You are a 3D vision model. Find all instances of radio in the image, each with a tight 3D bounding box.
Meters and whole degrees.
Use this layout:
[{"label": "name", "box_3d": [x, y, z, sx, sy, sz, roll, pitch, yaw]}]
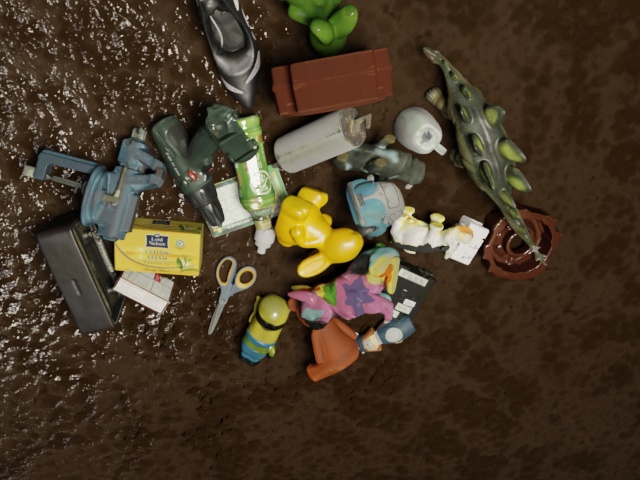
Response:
[{"label": "radio", "box_3d": [-0.468, 0.061, 1.075, 0.073, 0.131, 0.229, -12, 114, 0]}]

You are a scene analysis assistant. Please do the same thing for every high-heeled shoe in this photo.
[{"label": "high-heeled shoe", "box_3d": [-0.156, -0.339, 0.922, 0.086, 0.145, 0.248, -16, 112, 3]}]

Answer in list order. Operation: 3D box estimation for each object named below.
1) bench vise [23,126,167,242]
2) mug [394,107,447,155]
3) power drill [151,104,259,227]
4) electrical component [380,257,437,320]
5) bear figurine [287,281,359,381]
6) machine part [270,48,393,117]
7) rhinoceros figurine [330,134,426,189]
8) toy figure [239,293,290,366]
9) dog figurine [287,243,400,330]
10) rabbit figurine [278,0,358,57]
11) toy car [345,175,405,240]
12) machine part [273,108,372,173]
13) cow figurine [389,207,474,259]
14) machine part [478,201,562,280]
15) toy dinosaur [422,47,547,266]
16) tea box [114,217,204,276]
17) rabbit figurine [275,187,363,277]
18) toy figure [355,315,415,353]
[{"label": "bench vise", "box_3d": [-0.419, -0.120, 1.001, 0.241, 0.129, 0.223, 15, 97, -9]}, {"label": "mug", "box_3d": [0.200, -0.198, 1.039, 0.109, 0.107, 0.081, 41, 106, -18]}, {"label": "power drill", "box_3d": [-0.203, -0.144, 0.997, 0.207, 0.086, 0.232, -20, 107, 51]}, {"label": "electrical component", "box_3d": [0.176, 0.111, 1.200, 0.115, 0.058, 0.134, 26, 108, -13]}, {"label": "bear figurine", "box_3d": [-0.002, 0.202, 1.204, 0.196, 0.120, 0.132, 54, 145, 2]}, {"label": "machine part", "box_3d": [0.017, -0.272, 0.934, 0.201, 0.201, 0.087, -10, 106, -1]}, {"label": "rhinoceros figurine", "box_3d": [0.113, -0.150, 1.052, 0.190, 0.112, 0.073, 12, 68, 2]}, {"label": "toy figure", "box_3d": [-0.123, 0.203, 1.193, 0.082, 0.089, 0.180, 21, 108, -22]}, {"label": "dog figurine", "box_3d": [0.046, 0.094, 1.103, 0.219, 0.108, 0.191, 6, 99, 1]}, {"label": "rabbit figurine", "box_3d": [0.008, -0.395, 0.925, 0.121, 0.159, 0.170, -30, 129, -3]}, {"label": "toy car", "box_3d": [0.116, -0.064, 1.057, 0.103, 0.161, 0.109, -19, 71, 13]}, {"label": "machine part", "box_3d": [-0.003, -0.184, 0.999, 0.243, 0.079, 0.079, -17, 120, 41]}, {"label": "cow figurine", "box_3d": [0.230, -0.004, 1.121, 0.168, 0.068, 0.098, 17, 120, 18]}, {"label": "machine part", "box_3d": [0.433, 0.003, 1.178, 0.179, 0.056, 0.179, -2, 115, -5]}, {"label": "toy dinosaur", "box_3d": [0.316, -0.159, 1.019, 0.105, 0.199, 0.470, -32, 111, 12]}, {"label": "tea box", "box_3d": [-0.328, 0.013, 1.102, 0.170, 0.068, 0.098, 4, 114, -6]}, {"label": "rabbit figurine", "box_3d": [-0.002, -0.003, 1.072, 0.173, 0.122, 0.162, 25, 110, 10]}, {"label": "toy figure", "box_3d": [0.143, 0.220, 1.247, 0.154, 0.057, 0.064, -26, 75, 8]}]
